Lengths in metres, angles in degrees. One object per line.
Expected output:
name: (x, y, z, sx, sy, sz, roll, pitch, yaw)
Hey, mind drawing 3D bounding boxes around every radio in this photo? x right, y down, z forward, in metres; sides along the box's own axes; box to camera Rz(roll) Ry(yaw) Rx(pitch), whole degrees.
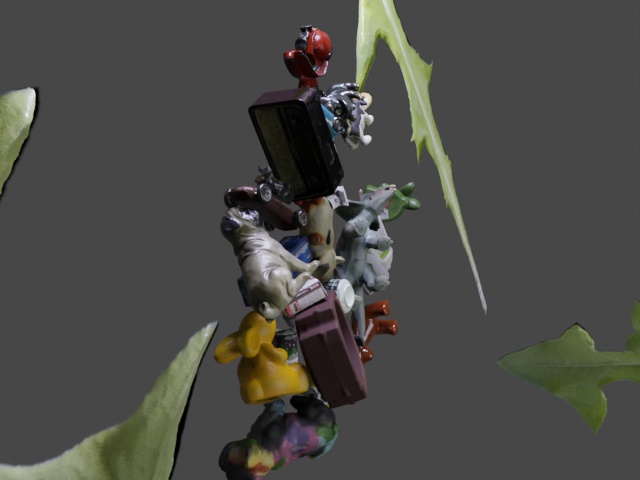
radio: (-0.043, -0.194, 1.112, 0.073, 0.131, 0.229, -63, 141, -46)

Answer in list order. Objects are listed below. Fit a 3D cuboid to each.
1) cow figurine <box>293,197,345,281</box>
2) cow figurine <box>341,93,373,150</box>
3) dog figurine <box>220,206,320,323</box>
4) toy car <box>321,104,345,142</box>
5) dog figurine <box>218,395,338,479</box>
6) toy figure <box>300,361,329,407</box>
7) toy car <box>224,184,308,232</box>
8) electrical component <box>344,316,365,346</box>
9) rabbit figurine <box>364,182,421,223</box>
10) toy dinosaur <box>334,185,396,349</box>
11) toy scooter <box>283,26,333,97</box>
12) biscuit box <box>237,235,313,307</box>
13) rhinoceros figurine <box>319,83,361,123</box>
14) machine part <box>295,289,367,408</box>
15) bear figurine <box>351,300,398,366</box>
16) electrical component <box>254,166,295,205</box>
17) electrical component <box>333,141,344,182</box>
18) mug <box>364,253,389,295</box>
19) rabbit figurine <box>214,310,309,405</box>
cow figurine: (-0.003, -0.004, 1.232, 0.127, 0.086, 0.195, 14, 71, -60)
cow figurine: (0.096, -0.341, 1.466, 0.098, 0.068, 0.167, 32, 58, -50)
dog figurine: (-0.116, 0.036, 0.926, 0.190, 0.121, 0.172, 40, 18, -2)
toy car: (-0.027, -0.251, 1.187, 0.161, 0.109, 0.103, 32, 77, -47)
dog figurine: (-0.073, 0.376, 0.972, 0.219, 0.192, 0.108, -44, 134, -74)
toy figure: (0.005, 0.290, 1.220, 0.089, 0.082, 0.180, 26, 62, -57)
toy car: (-0.102, -0.064, 1.037, 0.202, 0.089, 0.053, 33, 59, -55)
electrical component: (0.054, 0.221, 1.277, 0.048, 0.119, 0.074, -58, 135, -46)
rabbit figurine: (0.212, -0.123, 1.603, 0.170, 0.159, 0.121, -40, 114, -75)
toy dinosaur: (0.089, 0.050, 1.352, 0.192, 0.131, 0.404, -145, -114, -71)
toy scooter: (-0.032, -0.414, 1.218, 0.135, 0.075, 0.184, 34, 63, -56)
biscuit box: (-0.085, 0.058, 1.087, 0.203, 0.059, 0.062, -48, 129, -53)
rhinoceros figurine: (0.042, -0.338, 1.317, 0.190, 0.112, 0.073, -73, 177, -56)
machine part: (0.021, 0.214, 1.074, 0.201, 0.087, 0.200, -85, 154, -81)
bear figurine: (0.117, 0.262, 1.390, 0.196, 0.132, 0.120, -69, 142, -48)
electrical component: (-0.091, -0.111, 1.089, 0.102, 0.078, 0.045, 34, 82, -51)
electrical component: (-0.001, -0.170, 1.272, 0.134, 0.058, 0.114, -52, 130, -51)
mug: (0.128, 0.091, 1.482, 0.107, 0.081, 0.109, 50, 47, -33)
rabbit figurine: (-0.117, 0.211, 0.990, 0.162, 0.122, 0.173, 20, 56, -51)
